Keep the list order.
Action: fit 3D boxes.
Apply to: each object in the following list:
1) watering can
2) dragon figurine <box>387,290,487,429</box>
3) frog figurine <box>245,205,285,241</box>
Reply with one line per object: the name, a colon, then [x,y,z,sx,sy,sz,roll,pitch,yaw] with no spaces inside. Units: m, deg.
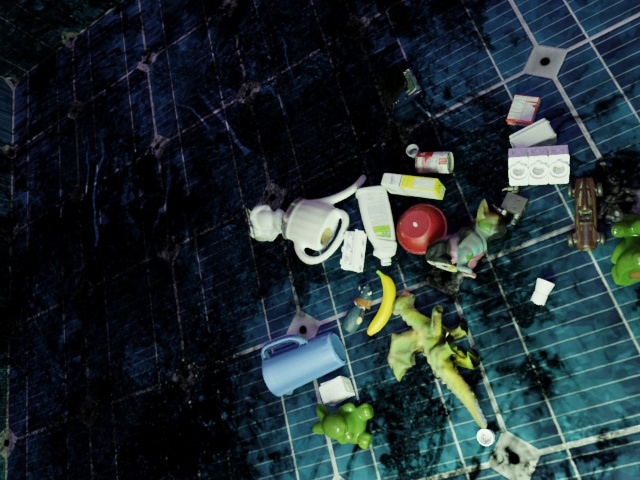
watering can: [0.005,-0.086,1.715,0.225,0.102,0.352,19,72,28]
dragon figurine: [0.299,0.326,1.434,0.239,0.121,0.418,-30,59,37]
frog figurine: [-0.175,-0.065,1.818,0.160,0.120,0.140,-11,55,-13]
